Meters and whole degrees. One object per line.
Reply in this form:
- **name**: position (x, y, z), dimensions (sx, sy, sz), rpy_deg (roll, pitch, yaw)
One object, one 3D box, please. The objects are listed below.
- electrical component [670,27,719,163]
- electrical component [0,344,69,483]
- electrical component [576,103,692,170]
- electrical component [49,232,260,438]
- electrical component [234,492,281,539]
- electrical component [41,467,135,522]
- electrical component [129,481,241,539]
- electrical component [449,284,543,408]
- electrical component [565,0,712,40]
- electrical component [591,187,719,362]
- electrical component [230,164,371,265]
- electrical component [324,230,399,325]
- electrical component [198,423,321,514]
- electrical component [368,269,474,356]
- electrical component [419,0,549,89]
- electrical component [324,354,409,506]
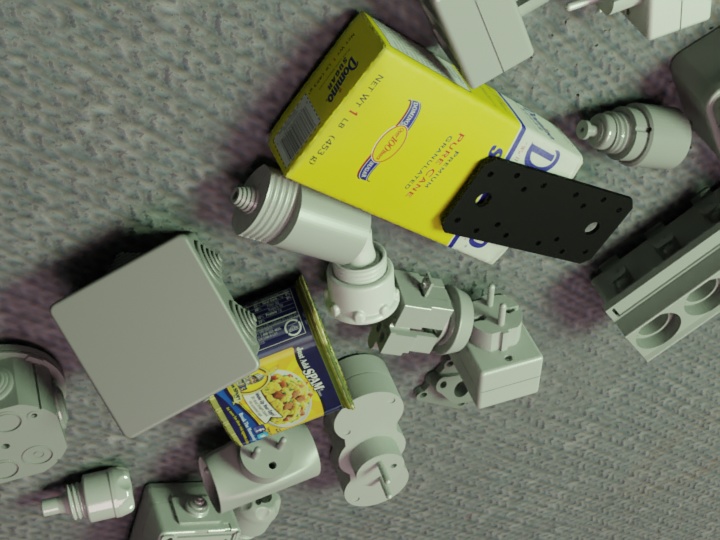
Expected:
- **electrical component**: position (0.262, -0.121, 0.670), dimensions (0.113, 0.057, 0.078), rpy_deg (-32, 137, 7)
- **electrical component**: position (-0.217, 0.088, 0.651), dimensions (0.080, 0.051, 0.080), rpy_deg (-13, 136, -13)
- **electrical component**: position (0.171, -0.085, 0.674), dimensions (0.078, 0.040, 0.040), rpy_deg (1, 131, -27)
- **electrical component**: position (-0.115, 0.034, 0.622), dimensions (0.100, 0.048, 0.099), rpy_deg (-29, 98, 3)
- **electrical component**: position (-0.086, 0.190, 0.827), dimensions (0.035, 0.035, 0.061), rpy_deg (7, 131, -31)
- **electrical component**: position (-0.189, 0.158, 0.746), dimensions (0.061, 0.035, 0.035), rpy_deg (-11, 135, -13)
- **electrical component**: position (-0.132, 0.196, 0.796), dimensions (0.062, 0.061, 0.096), rpy_deg (4, 122, -28)
- **electrical component**: position (0.092, 0.043, 0.744), dimensions (0.047, 0.065, 0.076), rpy_deg (-14, 136, -13)
- **electrical component**: position (0.146, -0.162, 0.582), dimensions (0.077, 0.047, 0.065), rpy_deg (-20, 137, -6)
- **electrical component**: position (0.234, 0.000, 0.771), dimensions (0.121, 0.063, 0.079), rpy_deg (-38, 136, 12)
- **electrical component**: position (-0.038, -0.033, 0.624), dimensions (0.081, 0.043, 0.043), rpy_deg (16, 123, -36)
- **electrical component**: position (0.000, 0.000, 0.675), dimensions (0.048, 0.048, 0.062), rpy_deg (-14, 129, -13)
- **electrical component**: position (-0.068, 0.132, 0.752), dimensions (0.077, 0.043, 0.079), rpy_deg (-18, 161, -21)
- **electrical component**: position (0.043, 0.031, 0.725), dimensions (0.055, 0.048, 0.066), rpy_deg (9, 127, -23)
- **electrical component**: position (0.073, -0.147, 0.562), dimensions (0.077, 0.047, 0.065), rpy_deg (-30, 137, 4)
- **electrical component**: position (0.009, 0.132, 0.786), dimensions (0.052, 0.073, 0.138), rpy_deg (-16, 136, -10)
